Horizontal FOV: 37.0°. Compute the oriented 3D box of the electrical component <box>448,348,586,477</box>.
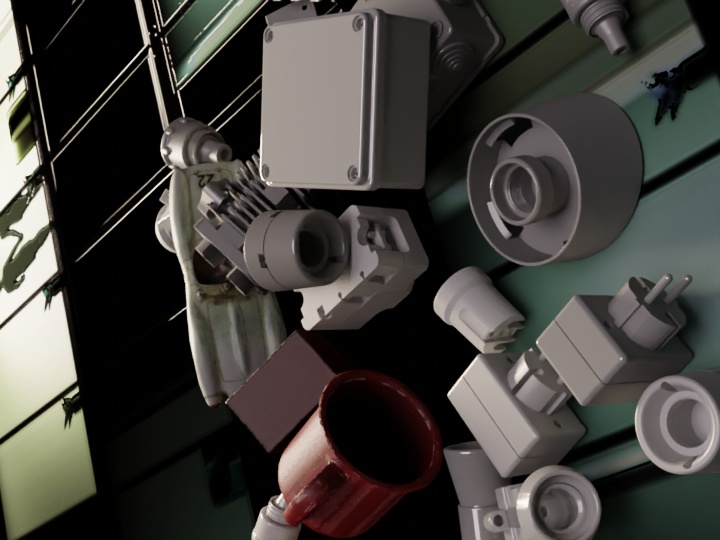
[{"bbox_3d":[0.103,0.072,0.639,0.076,0.047,0.065,-57,50,30],"label":"electrical component"}]

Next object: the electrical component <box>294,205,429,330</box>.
[{"bbox_3d":[0.000,0.000,0.750,0.089,0.056,0.050,-43,58,38],"label":"electrical component"}]

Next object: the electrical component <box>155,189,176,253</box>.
[{"bbox_3d":[-0.144,-0.042,0.915,0.055,0.066,0.048,-29,31,52],"label":"electrical component"}]

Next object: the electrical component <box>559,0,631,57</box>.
[{"bbox_3d":[0.138,-0.150,0.620,0.035,0.035,0.061,-39,63,40],"label":"electrical component"}]

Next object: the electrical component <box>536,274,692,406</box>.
[{"bbox_3d":[0.148,0.030,0.577,0.076,0.066,0.047,-56,51,31],"label":"electrical component"}]

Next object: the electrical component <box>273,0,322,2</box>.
[{"bbox_3d":[-0.035,-0.230,0.771,0.121,0.079,0.063,30,139,63],"label":"electrical component"}]

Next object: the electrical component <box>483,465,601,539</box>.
[{"bbox_3d":[0.109,0.137,0.615,0.055,0.066,0.048,115,145,-73],"label":"electrical component"}]

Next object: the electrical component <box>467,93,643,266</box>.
[{"bbox_3d":[0.113,-0.052,0.639,0.099,0.064,0.099,22,118,47],"label":"electrical component"}]

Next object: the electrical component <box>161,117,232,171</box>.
[{"bbox_3d":[-0.135,-0.103,0.916,0.062,0.048,0.048,18,101,40],"label":"electrical component"}]

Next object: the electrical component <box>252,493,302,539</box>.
[{"bbox_3d":[-0.060,0.190,0.826,0.035,0.035,0.061,33,110,44],"label":"electrical component"}]

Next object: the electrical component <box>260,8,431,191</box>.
[{"bbox_3d":[-0.011,-0.106,0.693,0.109,0.056,0.108,7,97,48],"label":"electrical component"}]

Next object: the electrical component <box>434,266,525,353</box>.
[{"bbox_3d":[0.076,0.027,0.678,0.046,0.040,0.040,46,121,32],"label":"electrical component"}]

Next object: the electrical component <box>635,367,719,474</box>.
[{"bbox_3d":[0.176,0.079,0.557,0.055,0.047,0.055,-3,86,48],"label":"electrical component"}]

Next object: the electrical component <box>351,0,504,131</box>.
[{"bbox_3d":[0.036,-0.156,0.722,0.099,0.048,0.099,-48,55,36],"label":"electrical component"}]

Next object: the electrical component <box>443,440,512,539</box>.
[{"bbox_3d":[0.078,0.141,0.670,0.044,0.044,0.065,-10,86,48],"label":"electrical component"}]

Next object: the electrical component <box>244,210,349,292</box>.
[{"bbox_3d":[-0.041,-0.014,0.712,0.047,0.055,0.055,-3,86,45],"label":"electrical component"}]
